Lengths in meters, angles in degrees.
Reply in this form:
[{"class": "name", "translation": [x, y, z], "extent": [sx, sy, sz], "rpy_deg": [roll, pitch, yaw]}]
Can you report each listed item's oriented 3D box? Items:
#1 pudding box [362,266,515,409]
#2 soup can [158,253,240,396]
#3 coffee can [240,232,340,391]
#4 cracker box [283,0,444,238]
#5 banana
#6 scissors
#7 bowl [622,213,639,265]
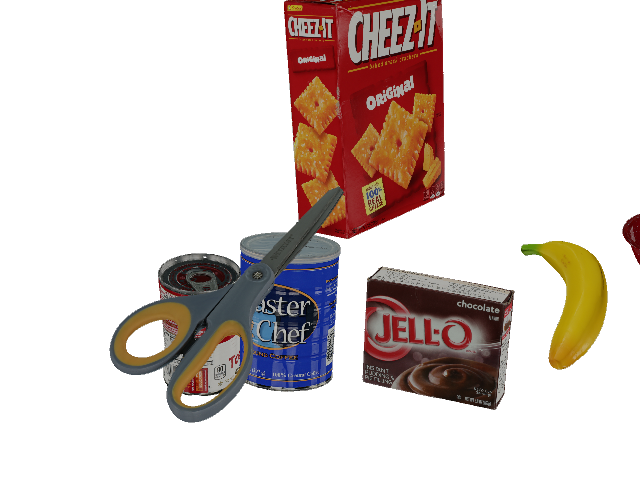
[{"class": "pudding box", "translation": [0.091, 0.075, 0.835], "extent": [0.114, 0.090, 0.039], "rpy_deg": [9, 22, 19]}, {"class": "soup can", "translation": [-0.101, 0.071, 0.897], "extent": [0.068, 0.102, 0.068], "rpy_deg": [2, 26, -1]}, {"class": "coffee can", "translation": [-0.034, 0.071, 1.099], "extent": [0.103, 0.140, 0.103], "rpy_deg": [3, 14, -1]}, {"class": "cracker box", "translation": [0.049, -0.127, 1.010], "extent": [0.072, 0.214, 0.163], "rpy_deg": [13, 24, 39]}, {"class": "banana", "translation": [0.238, 0.052, 1.008], "extent": [0.070, 0.037, 0.197], "rpy_deg": [-28, 25, 17]}, {"class": "scissors", "translation": [-0.060, 0.026, 0.671], "extent": [0.096, 0.201, 0.016], "rpy_deg": [12, -41, 14]}, {"class": "bowl", "translation": [0.405, 0.017, 1.140], "extent": [0.162, 0.055, 0.162], "rpy_deg": [-3, 23, 1]}]
